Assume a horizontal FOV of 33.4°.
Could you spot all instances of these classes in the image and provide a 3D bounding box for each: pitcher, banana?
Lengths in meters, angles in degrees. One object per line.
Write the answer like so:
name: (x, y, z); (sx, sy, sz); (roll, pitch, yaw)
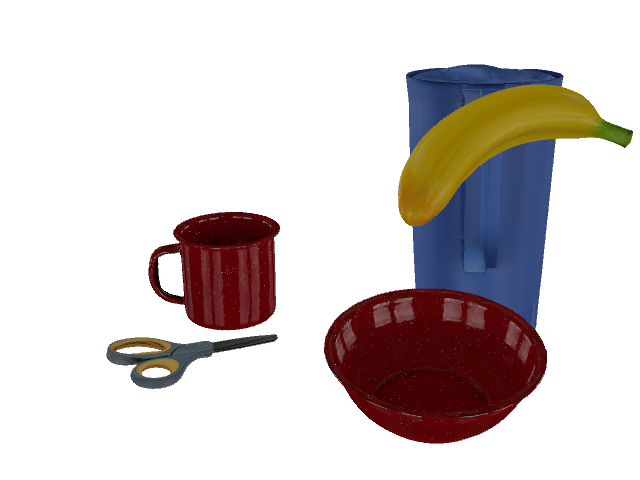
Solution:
pitcher: (0.139, -0.030, 0.934); (0.149, 0.243, 0.145); (-11, 18, -35)
banana: (0.112, -0.063, 0.674); (0.197, 0.037, 0.070); (-22, 44, -30)

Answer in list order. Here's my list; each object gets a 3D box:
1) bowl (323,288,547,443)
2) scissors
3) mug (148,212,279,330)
bowl: (0.083, 0.100, 0.788); (0.162, 0.055, 0.162); (0, 30, 0)
scissors: (-0.131, 0.130, 1.169); (0.201, 0.016, 0.096); (1, 26, -20)
mug: (-0.093, 0.028, 0.942); (0.117, 0.081, 0.093); (-4, 20, -8)
